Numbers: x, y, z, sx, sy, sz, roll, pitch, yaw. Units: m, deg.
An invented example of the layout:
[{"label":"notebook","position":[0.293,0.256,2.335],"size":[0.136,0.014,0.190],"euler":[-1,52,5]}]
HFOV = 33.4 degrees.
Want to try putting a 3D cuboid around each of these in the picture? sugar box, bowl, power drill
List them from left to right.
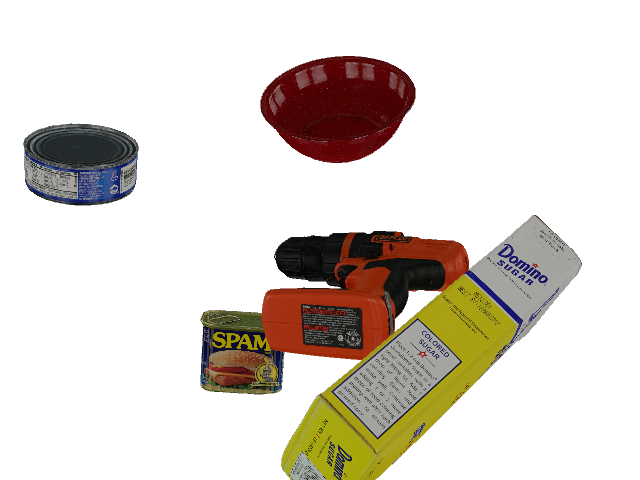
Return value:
[{"label":"bowl","position":[0.019,-0.129,1.118],"size":[0.162,0.055,0.162],"euler":[-4,40,3]},{"label":"power drill","position":[0.020,0.038,0.918],"size":[0.185,0.057,0.187],"euler":[1,19,22]},{"label":"sugar box","position":[0.061,0.066,0.565],"size":[0.176,0.048,0.093],"euler":[-34,-18,-32]}]

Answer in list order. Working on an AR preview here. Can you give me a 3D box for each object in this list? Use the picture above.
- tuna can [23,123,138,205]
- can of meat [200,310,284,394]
[{"label":"tuna can","position":[-0.183,-0.059,0.818],"size":[0.086,0.034,0.086],"euler":[6,26,-3]},{"label":"can of meat","position":[-0.091,0.131,1.250],"size":[0.102,0.084,0.057],"euler":[4,13,-1]}]
